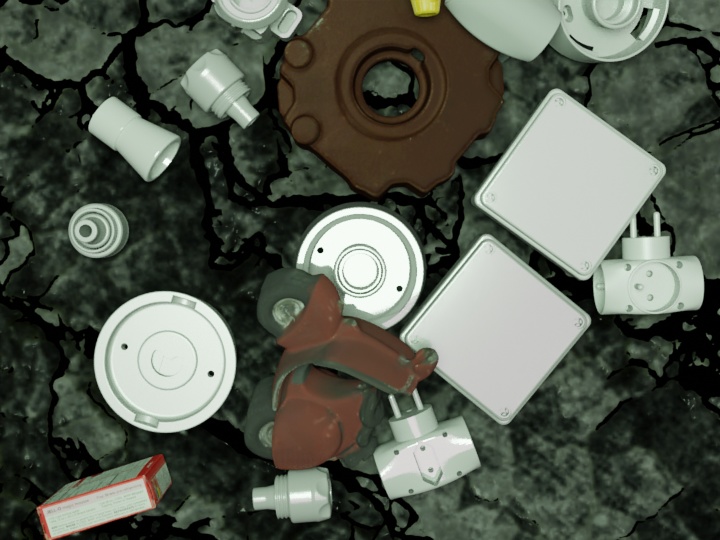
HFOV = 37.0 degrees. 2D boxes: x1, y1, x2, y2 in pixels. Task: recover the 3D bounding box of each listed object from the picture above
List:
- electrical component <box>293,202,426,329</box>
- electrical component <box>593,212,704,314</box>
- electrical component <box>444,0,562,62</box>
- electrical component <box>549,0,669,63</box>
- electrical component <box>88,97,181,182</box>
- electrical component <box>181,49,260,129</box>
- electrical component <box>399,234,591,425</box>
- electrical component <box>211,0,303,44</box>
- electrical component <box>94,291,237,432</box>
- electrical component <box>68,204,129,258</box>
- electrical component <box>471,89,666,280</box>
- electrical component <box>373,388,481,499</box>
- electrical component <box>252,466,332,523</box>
[{"bbox_3d":[0.000,0.000,0.842,0.108,0.060,0.108,0,92,0],"label":"electrical component"},{"bbox_3d":[0.227,-0.006,0.850,0.077,0.044,0.079,-3,93,0],"label":"electrical component"},{"bbox_3d":[0.112,-0.207,0.809,0.077,0.043,0.079,31,52,-12],"label":"electrical component"},{"bbox_3d":[0.188,-0.211,0.840,0.099,0.064,0.099,-3,106,-10],"label":"electrical component"},{"bbox_3d":[-0.180,-0.106,0.848,0.065,0.044,0.044,36,92,3],"label":"electrical component"},{"bbox_3d":[-0.106,-0.139,0.845,0.043,0.043,0.062,-44,93,2],"label":"electrical component"},{"bbox_3d":[0.104,0.045,0.846,0.109,0.056,0.108,39,92,-2],"label":"electrical component"},{"bbox_3d":[-0.083,-0.213,0.835,0.078,0.057,0.058,34,92,-1],"label":"electrical component"},{"bbox_3d":[-0.148,0.069,0.844,0.108,0.060,0.108,0,92,0],"label":"electrical component"},{"bbox_3d":[-0.206,-0.031,0.839,0.043,0.062,0.043,0,92,0],"label":"electrical component"},{"bbox_3d":[0.161,-0.066,0.841,0.109,0.056,0.108,36,92,-1],"label":"electrical component"},{"bbox_3d":[0.047,0.132,0.856,0.077,0.043,0.079,-20,92,1],"label":"electrical component"},{"bbox_3d":[-0.054,0.180,0.858,0.062,0.043,0.043,-5,92,2],"label":"electrical component"}]
